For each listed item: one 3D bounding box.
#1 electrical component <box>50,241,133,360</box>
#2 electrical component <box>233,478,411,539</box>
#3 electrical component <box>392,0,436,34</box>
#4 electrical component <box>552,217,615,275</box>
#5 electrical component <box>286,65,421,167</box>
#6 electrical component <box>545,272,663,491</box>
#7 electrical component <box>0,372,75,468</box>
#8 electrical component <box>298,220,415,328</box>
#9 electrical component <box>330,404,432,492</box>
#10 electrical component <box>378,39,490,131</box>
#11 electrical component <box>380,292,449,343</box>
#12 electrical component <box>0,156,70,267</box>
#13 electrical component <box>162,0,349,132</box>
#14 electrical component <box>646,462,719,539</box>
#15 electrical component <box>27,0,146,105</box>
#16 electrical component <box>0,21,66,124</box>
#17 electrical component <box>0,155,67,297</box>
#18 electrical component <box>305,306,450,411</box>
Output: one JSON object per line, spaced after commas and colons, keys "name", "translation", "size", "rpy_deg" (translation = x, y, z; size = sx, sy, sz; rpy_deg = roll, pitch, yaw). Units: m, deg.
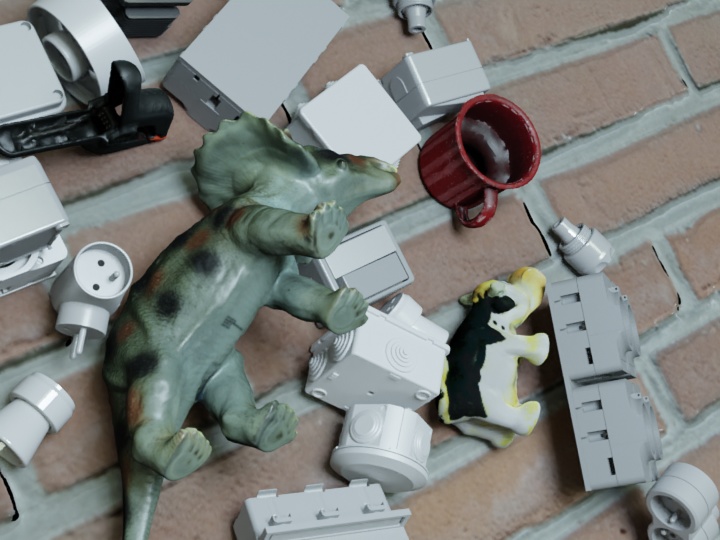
{"name": "electrical component", "translation": [-0.204, 0.027, 0.799], "size": [0.043, 0.077, 0.079], "rpy_deg": [16, 67, -24]}
{"name": "electrical component", "translation": [-0.032, 0.206, 0.837], "size": [0.121, 0.078, 0.063], "rpy_deg": [0, 45, -29]}
{"name": "electrical component", "translation": [0.053, -0.263, 1.053], "size": [0.043, 0.043, 0.062], "rpy_deg": [3, 73, -28]}
{"name": "electrical component", "translation": [0.218, -0.026, 1.064], "size": [0.062, 0.043, 0.043], "rpy_deg": [42, 59, -9]}
{"name": "electrical component", "translation": [-0.008, -0.122, 0.970], "size": [0.100, 0.048, 0.099], "rpy_deg": [-42, 96, -32]}
{"name": "electrical component", "translation": [0.227, 0.103, 0.985], "size": [0.105, 0.060, 0.186], "rpy_deg": [24, 55, -66]}
{"name": "electrical component", "translation": [-0.239, 0.107, 0.773], "size": [0.045, 0.045, 0.055], "rpy_deg": [44, 59, -9]}
{"name": "electrical component", "translation": [0.000, 0.000, 0.927], "size": [0.096, 0.061, 0.061], "rpy_deg": [-25, 87, -32]}
{"name": "electrical component", "translation": [0.019, 0.147, 0.879], "size": [0.080, 0.080, 0.051], "rpy_deg": [25, 59, -19]}
{"name": "electrical component", "translation": [0.077, -0.174, 1.025], "size": [0.096, 0.062, 0.061], "rpy_deg": [-20, 84, -32]}
{"name": "electrical component", "translation": [0.043, 0.053, 0.943], "size": [0.055, 0.045, 0.045], "rpy_deg": [43, 59, -9]}
{"name": "electrical component", "translation": [-0.257, -0.033, 0.725], "size": [0.096, 0.062, 0.061], "rpy_deg": [-27, 88, -32]}
{"name": "electrical component", "translation": [-0.091, -0.191, 0.940], "size": [0.089, 0.062, 0.150], "rpy_deg": [40, 60, -12]}
{"name": "electrical component", "translation": [0.306, 0.229, 0.991], "size": [0.074, 0.052, 0.138], "rpy_deg": [-39, 133, -32]}
{"name": "electrical component", "translation": [-0.215, -0.181, 0.852], "size": [0.064, 0.099, 0.099], "rpy_deg": [-40, 95, -26]}
{"name": "electrical component", "translation": [-0.291, -0.135, 0.816], "size": [0.113, 0.057, 0.078], "rpy_deg": [-24, 86, -32]}
{"name": "electrical component", "translation": [-0.318, -0.017, 0.762], "size": [0.186, 0.060, 0.105], "rpy_deg": [-25, 87, -32]}
{"name": "electrical component", "translation": [0.012, 0.082, 0.886], "size": [0.100, 0.100, 0.048], "rpy_deg": [27, 50, -19]}
